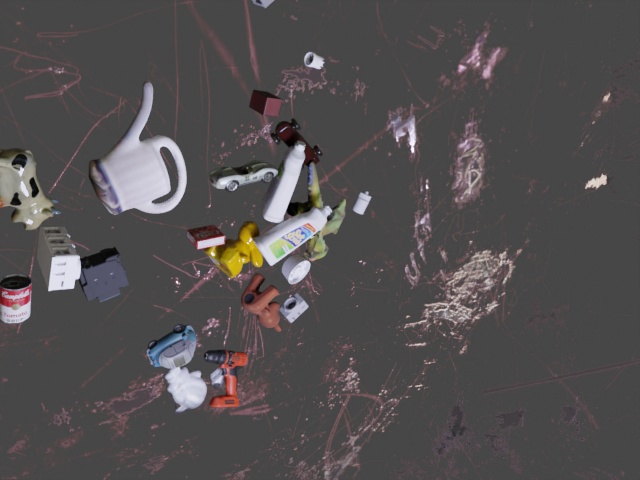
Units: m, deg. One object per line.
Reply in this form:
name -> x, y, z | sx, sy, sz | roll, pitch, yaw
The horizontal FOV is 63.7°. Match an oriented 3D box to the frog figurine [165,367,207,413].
frog figurine -> -0.442, 0.476, 1.704 | 0.140, 0.123, 0.156 | -50, 141, -55

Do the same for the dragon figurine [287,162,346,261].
dragon figurine -> 0.005, -0.088, 1.745 | 0.245, 0.123, 0.402 | -24, 135, -51

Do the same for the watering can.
watering can -> -0.448, -0.195, 1.242 | 0.226, 0.105, 0.339 | -28, 133, -23
